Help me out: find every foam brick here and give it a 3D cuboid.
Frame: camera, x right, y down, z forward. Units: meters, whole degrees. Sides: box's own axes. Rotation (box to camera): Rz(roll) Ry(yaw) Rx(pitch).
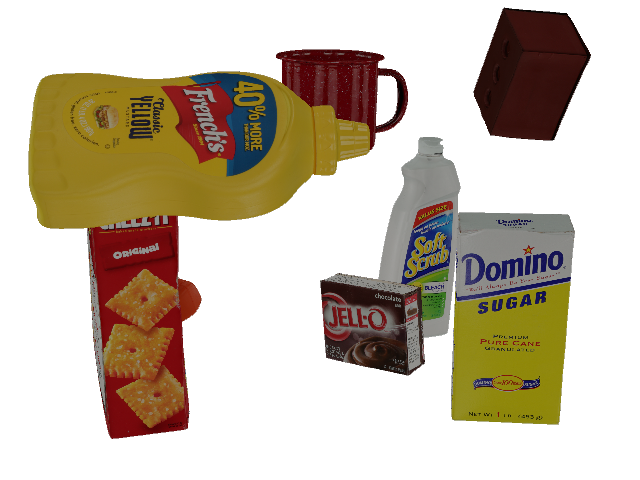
[{"bbox_3d":[0.148,-0.117,0.757,0.051,0.053,0.078,1,-45,-14],"label":"foam brick"}]

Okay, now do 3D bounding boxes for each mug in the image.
[{"bbox_3d":[0.019,-0.120,0.924,0.117,0.081,0.093,-4,17,-15],"label":"mug"}]

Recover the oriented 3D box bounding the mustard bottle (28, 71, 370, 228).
[{"bbox_3d":[-0.067,-0.055,0.618,0.191,0.096,0.058,-2,-38,-5],"label":"mustard bottle"}]

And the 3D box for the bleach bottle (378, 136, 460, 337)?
[{"bbox_3d":[0.122,-0.004,1.343,0.102,0.251,0.068,-2,17,-18],"label":"bleach bottle"}]

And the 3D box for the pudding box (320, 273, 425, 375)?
[{"bbox_3d":[0.055,0.087,1.135,0.114,0.090,0.039,7,19,36],"label":"pudding box"}]

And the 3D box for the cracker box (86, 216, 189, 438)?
[{"bbox_3d":[-0.151,0.025,0.865,0.072,0.214,0.164,-5,26,-13],"label":"cracker box"}]

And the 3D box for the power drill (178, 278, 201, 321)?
[{"bbox_3d":[-0.165,-0.012,1.079,0.185,0.188,0.057,12,30,22],"label":"power drill"}]

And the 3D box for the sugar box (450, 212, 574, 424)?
[{"bbox_3d":[0.157,0.066,0.886,0.093,0.176,0.048,1,23,6],"label":"sugar box"}]
